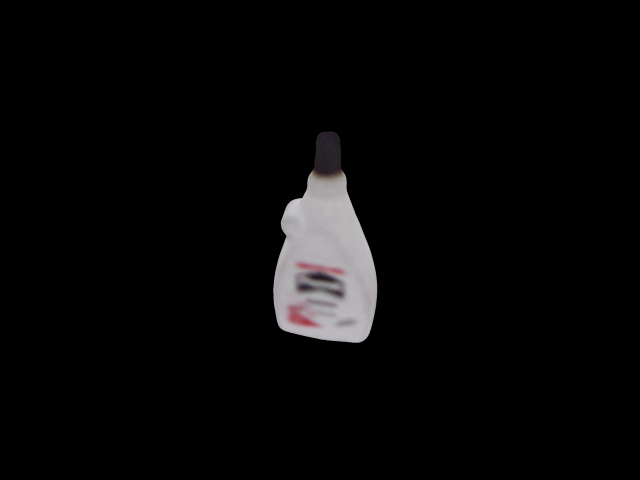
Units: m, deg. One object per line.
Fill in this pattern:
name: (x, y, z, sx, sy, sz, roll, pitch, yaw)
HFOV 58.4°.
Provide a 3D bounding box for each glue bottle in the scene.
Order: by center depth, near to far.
glue bottle: (0.004, 0.001, 0.400, 0.078, 0.173, 0.037, 5, 40, 6)
